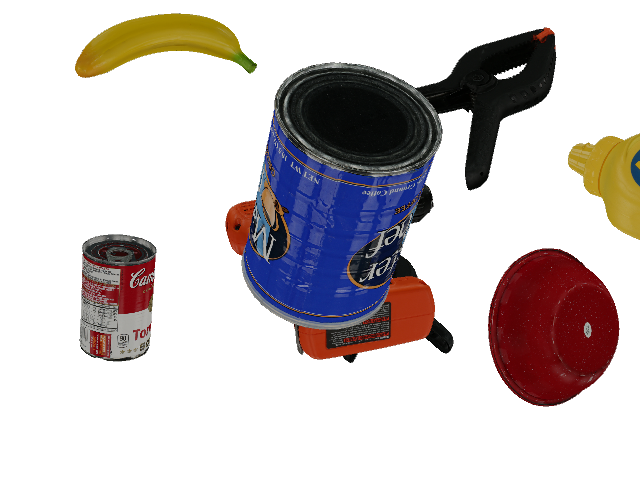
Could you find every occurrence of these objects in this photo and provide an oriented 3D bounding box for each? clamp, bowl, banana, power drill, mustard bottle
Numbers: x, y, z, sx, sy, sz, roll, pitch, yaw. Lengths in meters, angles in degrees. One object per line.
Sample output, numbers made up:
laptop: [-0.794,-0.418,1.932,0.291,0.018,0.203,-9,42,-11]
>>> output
clamp: [0.084,0.067,1.188,0.120,0.171,0.039,5,-43,-3]
bowl: [0.246,0.088,1.067,0.161,0.162,0.055,0,-1,-31]
clamp: [0.147,-0.126,0.963,0.209,0.036,0.165,-32,45,-18]
banana: [-0.159,-0.198,1.072,0.197,0.070,0.037,-9,-38,-32]
power drill: [0.027,0.013,0.870,0.184,0.057,0.188,-11,32,-10]
mustard bottle: [0.238,-0.025,0.664,0.096,0.058,0.192,-30,39,-32]

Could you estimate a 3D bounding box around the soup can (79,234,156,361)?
soup can: [-0.191,0.054,1.001,0.068,0.102,0.068,6,21,-3]

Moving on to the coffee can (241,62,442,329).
coffee can: [0.010,-0.026,0.680,0.102,0.103,0.140,0,-44,-15]
